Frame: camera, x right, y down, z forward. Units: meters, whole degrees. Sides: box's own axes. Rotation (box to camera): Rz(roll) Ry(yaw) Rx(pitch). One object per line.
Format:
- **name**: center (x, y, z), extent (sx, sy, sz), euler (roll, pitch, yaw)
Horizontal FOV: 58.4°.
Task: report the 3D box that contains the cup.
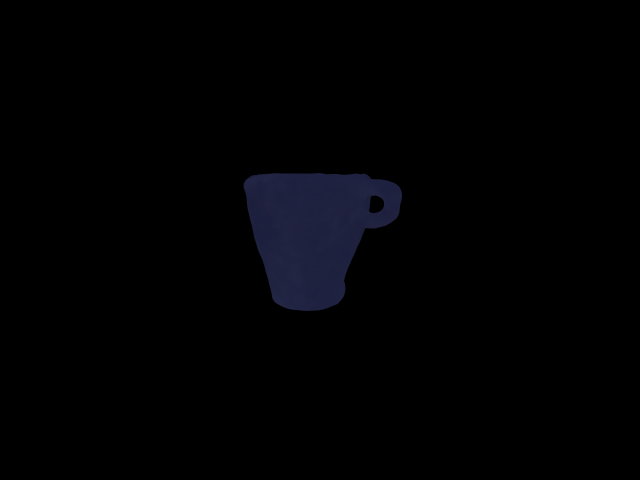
- **cup**: center (0.004, 0.001, 0.400), extent (0.117, 0.095, 0.092), euler (3, 6, 34)
